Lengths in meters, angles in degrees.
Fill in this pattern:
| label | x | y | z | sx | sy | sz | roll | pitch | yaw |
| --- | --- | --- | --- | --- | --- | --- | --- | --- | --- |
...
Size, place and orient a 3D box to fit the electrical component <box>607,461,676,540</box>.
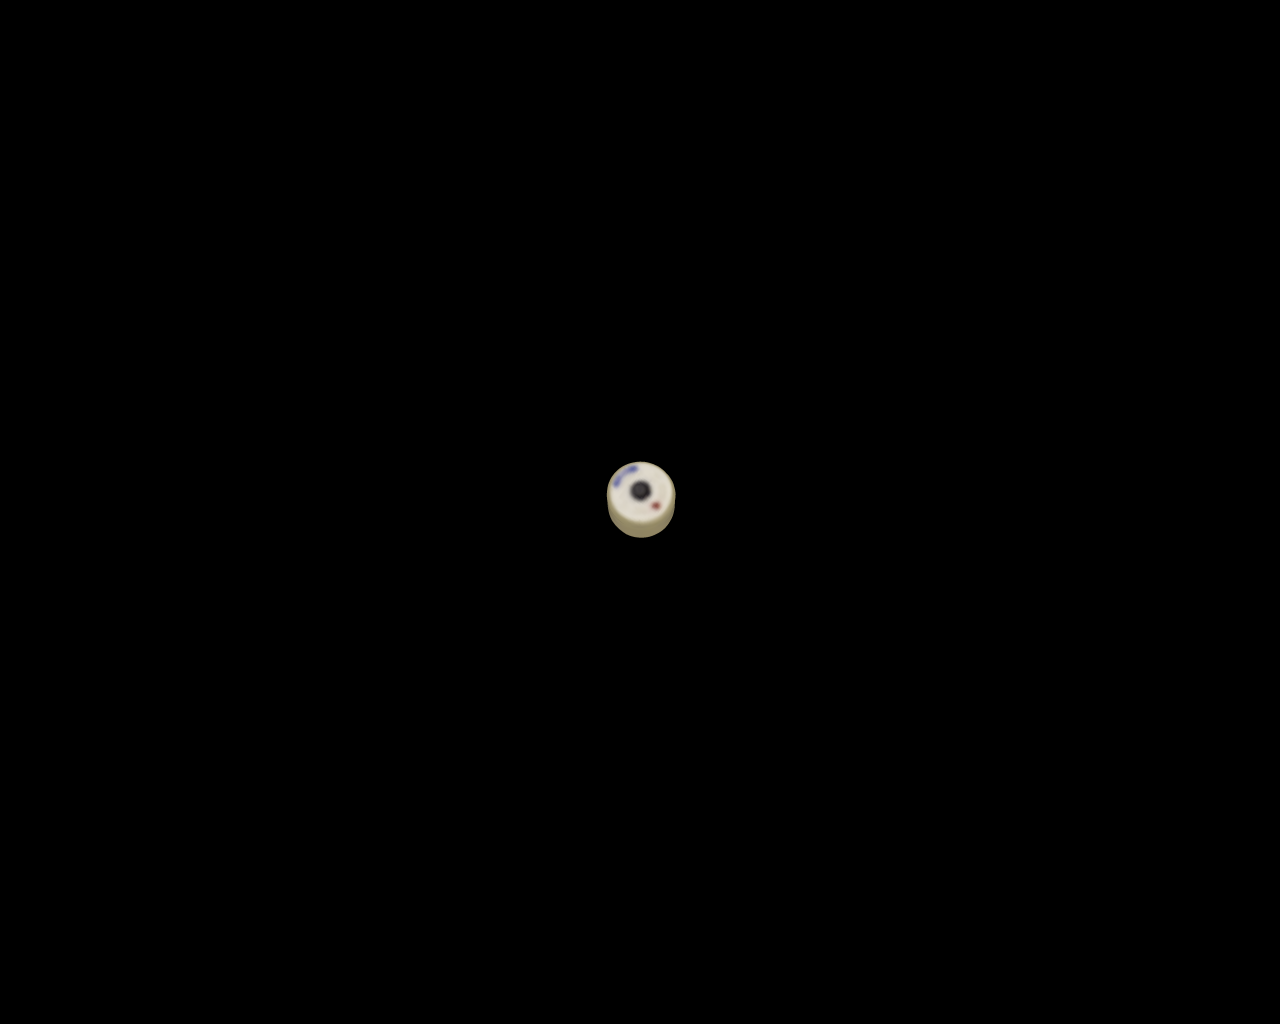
| label | x | y | z | sx | sy | sz | roll | pitch | yaw |
| --- | --- | --- | --- | --- | --- | --- | --- | --- | --- |
| electrical component | 0.001 | -0.003 | 0.650 | 0.040 | 0.040 | 0.078 | 0 | -16 | 0 |
